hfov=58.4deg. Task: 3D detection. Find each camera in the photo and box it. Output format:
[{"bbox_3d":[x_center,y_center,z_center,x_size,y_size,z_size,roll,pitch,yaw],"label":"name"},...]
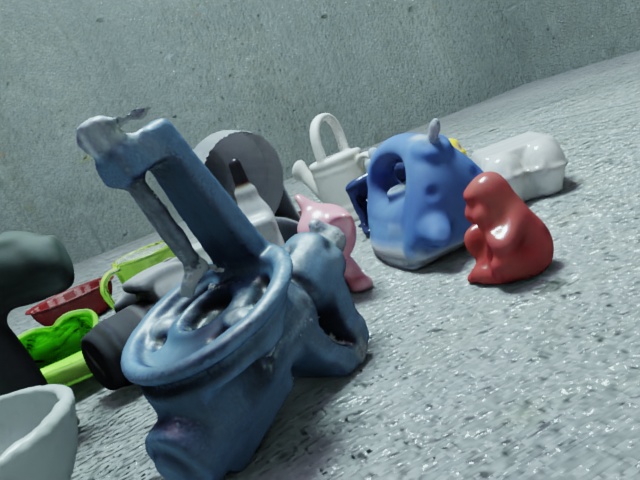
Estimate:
[{"bbox_3d":[-0.180,0.084,0.592,0.142,0.101,0.137,-10,15,47],"label":"camera"}]

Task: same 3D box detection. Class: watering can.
[{"bbox_3d":[0.025,-0.130,1.030,0.172,0.194,0.101,-17,11,18],"label":"watering can"}]

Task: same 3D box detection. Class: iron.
[{"bbox_3d":[0.099,-0.057,0.660,0.119,0.141,0.257,-24,11,-16],"label":"iron"}]

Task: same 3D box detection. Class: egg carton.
[{"bbox_3d":[0.253,-0.092,0.736,0.107,0.069,0.150,-19,10,10],"label":"egg carton"}]

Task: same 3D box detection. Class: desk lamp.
[{"bbox_3d":[-0.126,-0.025,0.730,0.118,0.214,0.202,-29,13,-37],"label":"desk lamp"}]

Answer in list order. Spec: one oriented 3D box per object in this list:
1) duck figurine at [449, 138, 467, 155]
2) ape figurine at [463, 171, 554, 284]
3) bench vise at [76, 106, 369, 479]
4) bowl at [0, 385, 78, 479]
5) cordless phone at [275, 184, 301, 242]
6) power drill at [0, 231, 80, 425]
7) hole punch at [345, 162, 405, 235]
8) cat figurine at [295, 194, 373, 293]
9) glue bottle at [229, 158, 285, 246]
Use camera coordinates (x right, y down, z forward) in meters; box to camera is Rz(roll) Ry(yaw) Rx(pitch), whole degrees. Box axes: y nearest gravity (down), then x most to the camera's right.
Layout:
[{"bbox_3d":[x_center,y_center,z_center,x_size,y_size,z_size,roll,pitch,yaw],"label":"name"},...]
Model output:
[{"bbox_3d":[0.211,-0.119,0.913,0.077,0.086,0.104,-22,10,-6],"label":"duck figurine"},{"bbox_3d":[0.145,-0.012,0.470,0.076,0.092,0.078,-17,11,18],"label":"ape figurine"},{"bbox_3d":[-0.065,0.016,0.382,0.121,0.220,0.208,-17,11,21],"label":"bench vise"},{"bbox_3d":[-0.216,0.161,0.343,0.167,0.075,0.167,-20,10,4],"label":"bowl"},{"bbox_3d":[-0.084,-0.047,0.845,0.094,0.185,0.147,-29,13,-36],"label":"cordless phone"},{"bbox_3d":[-0.303,0.096,0.469,0.230,0.208,0.075,-24,11,-15],"label":"power drill"},{"bbox_3d":[0.095,-0.067,0.855,0.108,0.091,0.101,-20,10,7],"label":"hole punch"},{"bbox_3d":[0.006,0.002,0.602,0.067,0.118,0.127,-22,10,-7],"label":"cat figurine"},{"bbox_3d":[-0.054,0.002,0.565,0.037,0.173,0.078,-23,11,-9],"label":"glue bottle"}]
